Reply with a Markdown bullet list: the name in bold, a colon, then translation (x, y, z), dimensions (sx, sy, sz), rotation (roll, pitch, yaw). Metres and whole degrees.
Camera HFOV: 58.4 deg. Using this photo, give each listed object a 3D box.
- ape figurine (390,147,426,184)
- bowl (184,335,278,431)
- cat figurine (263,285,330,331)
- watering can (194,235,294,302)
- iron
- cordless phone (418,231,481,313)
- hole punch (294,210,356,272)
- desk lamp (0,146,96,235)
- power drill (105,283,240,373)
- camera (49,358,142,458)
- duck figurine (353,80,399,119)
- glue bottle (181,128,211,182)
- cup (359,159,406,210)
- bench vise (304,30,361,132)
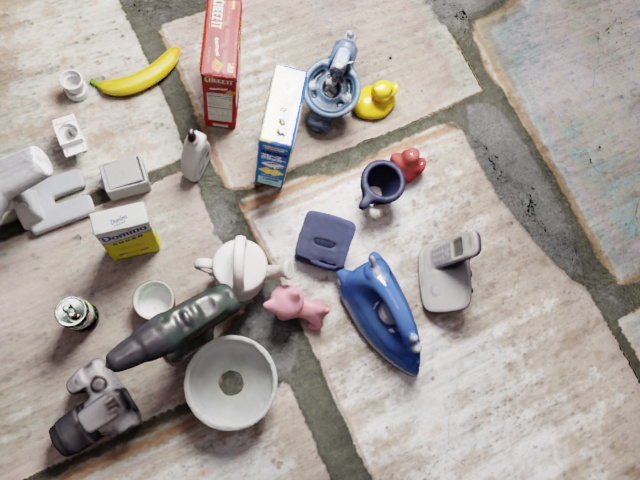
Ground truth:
- **ape figurine**: translation (0.186, -0.164, 1.203), dimensions (0.078, 0.092, 0.076), rotation (29, 74, -1)
- **bowl**: translation (-0.163, 0.261, 1.051), dimensions (0.167, 0.074, 0.167), rotation (2, 76, -9)
- **cat figurine**: translation (-0.042, 0.123, 1.082), dimensions (0.128, 0.117, 0.067), rotation (16, 74, -5)
- **watering can**: translation (-0.138, 0.048, 1.045), dimensions (0.173, 0.194, 0.101), rotation (-16, 79, -12)
- **iron**: translation (0.139, 0.144, 1.094), dimensions (0.119, 0.141, 0.258), rotation (-28, 82, -14)
- **cordless phone**: translation (0.262, 0.062, 1.111), dimensions (0.094, 0.185, 0.147), rotation (-3, 77, -9)
- **hole punch**: translation (0.010, 0.004, 1.134), dimensions (0.108, 0.091, 0.101), rotation (16, 74, -5)
- **desk lamp**: translation (-0.531, -0.087, 1.005), dimensions (0.203, 0.213, 0.118), rotation (-23, 81, -14)
- **power drill**: translation (-0.246, 0.161, 0.993), dimensions (0.230, 0.208, 0.075), rotation (-32, 83, -15)
- **camera**: translation (-0.402, 0.297, 0.990), dimensions (0.137, 0.100, 0.143), rotation (-34, 84, -15)
- **duck figurine**: translation (0.122, -0.310, 1.232), dimensions (0.105, 0.086, 0.077), rotation (-20, 80, -13)
- **glue bottle**: translation (-0.239, -0.173, 1.094), dimensions (0.037, 0.173, 0.078), rotation (25, 74, -2)
- **cup**: translation (0.112, -0.097, 1.173), dimensions (0.091, 0.095, 0.118), rotation (39, 74, 2)
- **bench vise**: translation (0.026, -0.349, 1.156), dimensions (0.121, 0.219, 0.207), rotation (3, 76, -8)
